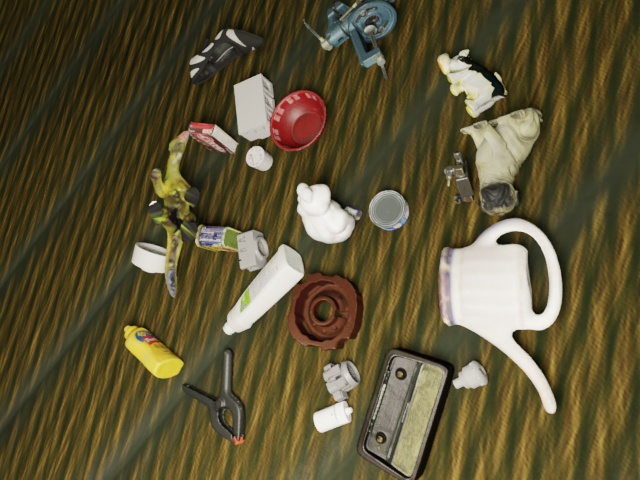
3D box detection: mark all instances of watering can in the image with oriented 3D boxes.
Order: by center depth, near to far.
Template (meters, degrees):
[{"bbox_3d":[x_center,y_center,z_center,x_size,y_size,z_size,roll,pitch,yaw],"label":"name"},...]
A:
[{"bbox_3d":[0.331,0.130,0.961,0.224,0.103,0.352,-3,75,28],"label":"watering can"}]

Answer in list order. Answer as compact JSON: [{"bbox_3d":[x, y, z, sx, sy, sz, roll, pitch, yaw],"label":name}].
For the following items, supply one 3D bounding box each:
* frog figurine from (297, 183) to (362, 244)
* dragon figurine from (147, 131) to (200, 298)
[{"bbox_3d":[0.003,-0.058,1.150,0.139,0.158,0.122,35,97,29],"label":"frog figurine"},{"bbox_3d":[-0.377,-0.080,1.350,0.122,0.245,0.407,5,101,-13],"label":"dragon figurine"}]
